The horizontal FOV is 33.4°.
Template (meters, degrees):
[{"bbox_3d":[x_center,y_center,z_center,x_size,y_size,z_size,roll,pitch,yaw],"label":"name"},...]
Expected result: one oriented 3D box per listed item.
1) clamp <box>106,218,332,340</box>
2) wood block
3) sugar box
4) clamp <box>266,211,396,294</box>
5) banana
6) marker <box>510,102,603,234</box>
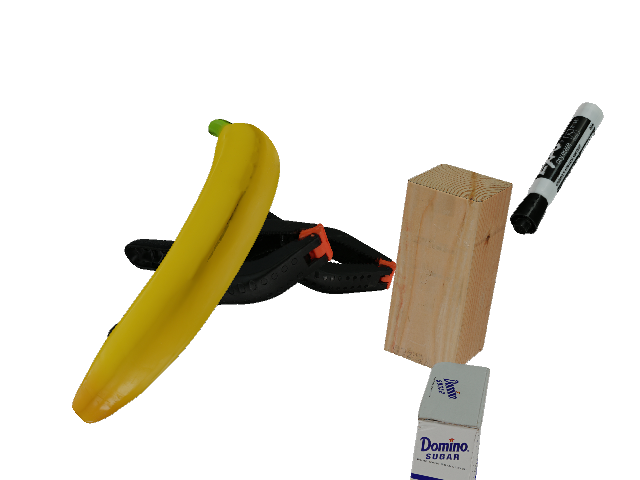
[{"bbox_3d":[-0.078,0.029,0.778,0.172,0.120,0.039,-12,-48,17],"label":"clamp"},{"bbox_3d":[0.142,0.031,1.193,0.090,0.206,0.090,19,25,28],"label":"wood block"},{"bbox_3d":[0.080,0.180,0.723,0.048,0.176,0.093,6,18,11],"label":"sugar box"},{"bbox_3d":[-0.030,0.016,1.074,0.210,0.036,0.164,18,33,3],"label":"clamp"},{"bbox_3d":[-0.063,0.006,0.550,0.037,0.197,0.070,37,-35,-21],"label":"banana"},{"bbox_3d":[0.161,-0.049,0.728,0.020,0.121,0.020,26,-31,17],"label":"marker"}]
